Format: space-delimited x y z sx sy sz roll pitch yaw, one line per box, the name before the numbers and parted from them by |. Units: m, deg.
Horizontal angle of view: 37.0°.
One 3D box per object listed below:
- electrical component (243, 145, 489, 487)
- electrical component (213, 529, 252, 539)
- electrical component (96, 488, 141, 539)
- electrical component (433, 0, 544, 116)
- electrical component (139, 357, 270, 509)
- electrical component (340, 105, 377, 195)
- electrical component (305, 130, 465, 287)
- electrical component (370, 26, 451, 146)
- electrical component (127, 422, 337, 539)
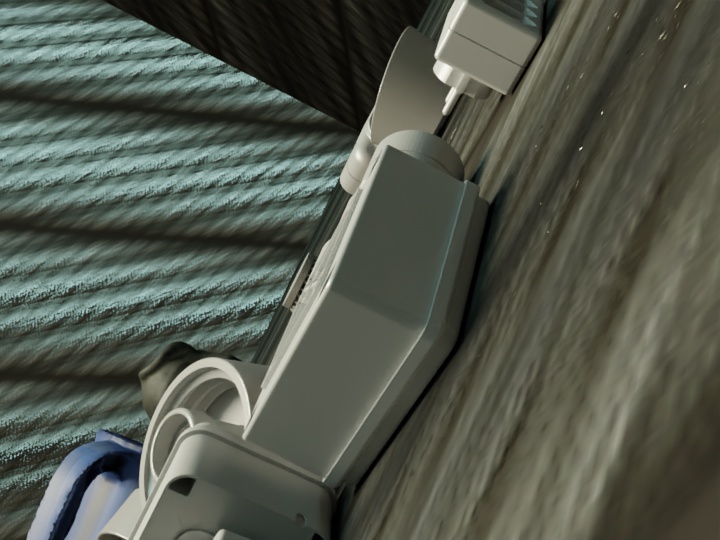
electrical component | 0.003 0.020 0.473 0.108 0.056 0.108 -60 6 39
electrical component | -0.044 0.134 0.423 0.055 0.047 0.055 -63 5 9
electrical component | -0.114 0.181 0.659 0.064 0.099 0.099 -58 2 -28
electrical component | 0.067 -0.124 0.621 0.075 0.047 0.083 -61 5 30
electrical component | -0.072 0.097 0.556 0.108 0.060 0.108 -25 56 42
electrical component | 0.025 -0.115 1.002 0.095 0.054 0.059 -67 6 -34
electrical component | 0.016 -0.028 0.620 0.138 0.052 0.073 -59 6 44
electrical component | 0.044 -0.143 0.884 0.099 0.064 0.099 -63 5 9
electrical component | -0.067 0.135 0.482 0.113 0.078 0.057 -62 7 14
